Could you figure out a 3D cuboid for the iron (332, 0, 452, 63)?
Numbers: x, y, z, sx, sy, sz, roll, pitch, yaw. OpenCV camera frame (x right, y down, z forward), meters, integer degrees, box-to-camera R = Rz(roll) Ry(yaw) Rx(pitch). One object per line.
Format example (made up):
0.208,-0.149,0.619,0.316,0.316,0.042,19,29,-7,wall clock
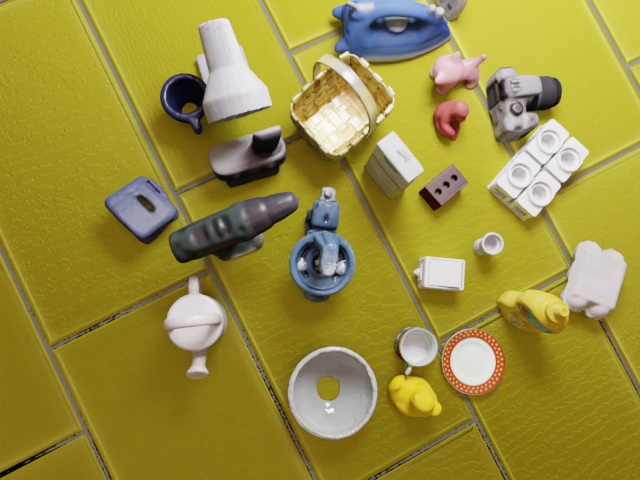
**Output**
0.158,-0.438,1.144,0.258,0.141,0.119,-4,83,-6,iron

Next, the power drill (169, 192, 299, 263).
-0.150,-0.019,1.028,0.230,0.208,0.075,-22,86,-8,power drill

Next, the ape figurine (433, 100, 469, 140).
0.273,-0.253,1.159,0.078,0.092,0.076,-40,88,-9,ape figurine

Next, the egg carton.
0.551,0.082,1.160,0.107,0.069,0.150,20,82,-3,egg carton

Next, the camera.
0.427,-0.286,1.175,0.137,0.100,0.143,-7,84,-7,camera

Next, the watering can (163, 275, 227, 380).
-0.216,0.152,1.007,0.101,0.194,0.173,-26,86,-8,watering can

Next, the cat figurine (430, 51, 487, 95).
0.275,-0.346,1.158,0.128,0.117,0.067,-19,85,-8,cat figurine

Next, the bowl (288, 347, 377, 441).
0.021,0.283,1.077,0.167,0.074,0.167,1,83,-6,bowl

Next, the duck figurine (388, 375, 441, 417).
0.183,0.301,1.087,0.104,0.086,0.077,31,81,-1,duck figurine

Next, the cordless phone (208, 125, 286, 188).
-0.135,-0.170,1.059,0.147,0.185,0.094,-22,86,-8,cordless phone

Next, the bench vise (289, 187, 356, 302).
-0.002,0.006,1.035,0.121,0.219,0.207,-12,84,-7,bench vise

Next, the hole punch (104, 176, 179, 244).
-0.331,-0.061,1.073,0.108,0.091,0.101,44,81,1,hole punch

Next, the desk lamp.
-0.170,-0.297,1.056,0.118,0.213,0.203,-18,85,-7,desk lamp

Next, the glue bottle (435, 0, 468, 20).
0.279,-0.518,1.150,0.037,0.173,0.078,-29,87,-8,glue bottle

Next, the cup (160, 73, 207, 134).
-0.249,-0.249,1.102,0.092,0.095,0.118,-23,86,-8,cup
